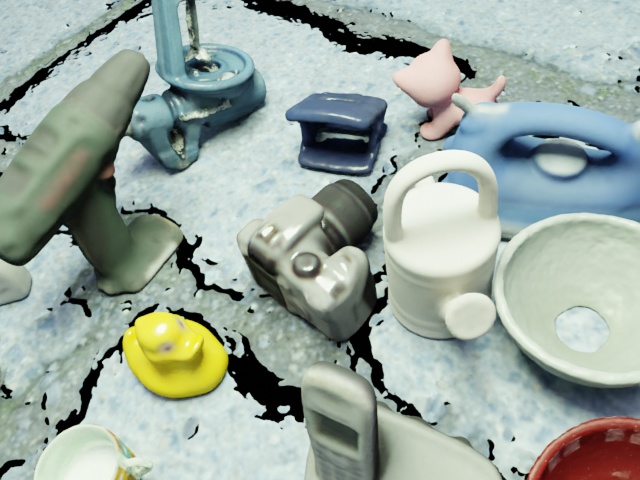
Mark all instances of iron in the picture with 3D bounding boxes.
[{"bbox_3d":[0.243,-0.079,0.562,0.257,0.142,0.119,8,56,17],"label":"iron"}]

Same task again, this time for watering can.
[{"bbox_3d":[0.108,0.004,0.492,0.101,0.194,0.172,-29,54,-11],"label":"watering can"}]

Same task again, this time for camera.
[{"bbox_3d":[0.005,0.002,0.572,0.142,0.101,0.137,34,66,30],"label":"camera"}]

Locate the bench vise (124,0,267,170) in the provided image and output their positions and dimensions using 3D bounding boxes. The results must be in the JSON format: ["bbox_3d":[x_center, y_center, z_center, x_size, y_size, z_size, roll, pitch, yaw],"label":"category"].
[{"bbox_3d":[-0.163,-0.199,0.680,0.121,0.220,0.208,21,60,24],"label":"bench vise"}]

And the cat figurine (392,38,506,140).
[{"bbox_3d":[0.153,-0.174,0.666,0.127,0.118,0.067,12,57,19],"label":"cat figurine"}]

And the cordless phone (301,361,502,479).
[{"bbox_3d":[0.053,0.155,0.395,0.147,0.185,0.094,15,58,21],"label":"cordless phone"}]

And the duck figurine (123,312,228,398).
[{"bbox_3d":[-0.145,0.098,0.538,0.104,0.086,0.077,12,57,19],"label":"duck figurine"}]

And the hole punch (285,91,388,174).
[{"bbox_3d":[0.021,-0.145,0.686,0.108,0.091,0.101,9,56,17],"label":"hole punch"}]

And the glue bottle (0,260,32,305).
[{"bbox_3d":[-0.379,0.011,0.592,0.078,0.173,0.037,-15,52,0],"label":"glue bottle"}]

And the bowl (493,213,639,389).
[{"bbox_3d":[0.235,0.061,0.501,0.167,0.075,0.167,-5,53,7],"label":"bowl"}]

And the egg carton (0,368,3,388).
[{"bbox_3d":[-0.365,0.171,0.536,0.107,0.069,0.150,-10,52,3],"label":"egg carton"}]

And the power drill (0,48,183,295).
[{"bbox_3d":[-0.221,-0.048,0.585,0.075,0.209,0.230,20,60,24],"label":"power drill"}]
